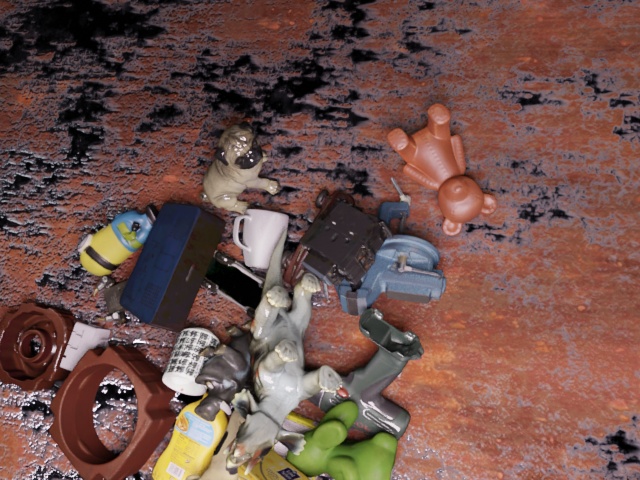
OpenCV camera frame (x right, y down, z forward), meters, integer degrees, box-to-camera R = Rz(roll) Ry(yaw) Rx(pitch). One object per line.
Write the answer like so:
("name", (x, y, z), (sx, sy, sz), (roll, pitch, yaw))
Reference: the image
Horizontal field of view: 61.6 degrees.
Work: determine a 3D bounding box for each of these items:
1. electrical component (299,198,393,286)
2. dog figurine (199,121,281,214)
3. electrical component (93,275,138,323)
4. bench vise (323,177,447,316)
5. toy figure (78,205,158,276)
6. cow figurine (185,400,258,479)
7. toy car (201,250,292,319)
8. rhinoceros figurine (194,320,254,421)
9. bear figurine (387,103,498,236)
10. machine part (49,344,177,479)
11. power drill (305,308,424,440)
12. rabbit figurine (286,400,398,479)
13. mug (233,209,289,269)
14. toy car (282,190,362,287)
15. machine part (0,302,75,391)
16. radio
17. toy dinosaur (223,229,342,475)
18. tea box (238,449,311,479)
("electrical component", (0.035, 0.008, 0.878), (0.115, 0.058, 0.134), (29, 75, 40))
("dog figurine", (-0.175, -0.133, 0.998), (0.172, 0.190, 0.121), (-36, 72, 4))
("electrical component", (-0.400, 0.118, 1.059), (0.078, 0.045, 0.102), (-19, 73, 8))
("bench vise", (0.112, 0.019, 0.942), (0.224, 0.128, 0.240), (0, 56, 22))
("toy figure", (-0.397, 0.000, 1.071), (0.180, 0.082, 0.089), (-30, 71, 1))
("cow figurine", (-0.146, 0.367, 0.900), (0.086, 0.127, 0.195), (23, 80, 22))
("toy car", (-0.145, 0.089, 1.007), (0.202, 0.056, 0.073), (30, 90, 19))
("rhinoceros figurine", (-0.153, 0.223, 0.925), (0.073, 0.190, 0.112), (-21, 109, 38))
("bear figurine", (0.218, -0.116, 0.944), (0.120, 0.131, 0.196), (-29, 66, 11))
("machine part", (-0.374, 0.309, 0.973), (0.201, 0.087, 0.201), (37, 91, 24))
("power drill", (0.060, 0.216, 0.882), (0.232, 0.086, 0.207), (31, 112, 13))
("rabbit figurine", (0.028, 0.341, 0.834), (0.170, 0.121, 0.159), (10, 105, 13))
("mug", (-0.112, -0.001, 0.998), (0.081, 0.109, 0.107), (2, 85, 41))
("toy car", (-0.002, -0.003, 1.001), (0.089, 0.053, 0.202), (32, 84, 14))
("machine part", (-0.563, 0.210, 1.067), (0.179, 0.056, 0.179), (-3, 76, 13))
("radio", (-0.281, 0.046, 1.016), (0.131, 0.073, 0.229), (13, 77, 42))
("toy dinosaur", (-0.072, 0.180, 0.875), (0.192, 0.131, 0.405), (-50, 27, 33))
("tea box", (-0.055, 0.396, 0.799), (0.170, 0.068, 0.098), (10, 103, 54))
